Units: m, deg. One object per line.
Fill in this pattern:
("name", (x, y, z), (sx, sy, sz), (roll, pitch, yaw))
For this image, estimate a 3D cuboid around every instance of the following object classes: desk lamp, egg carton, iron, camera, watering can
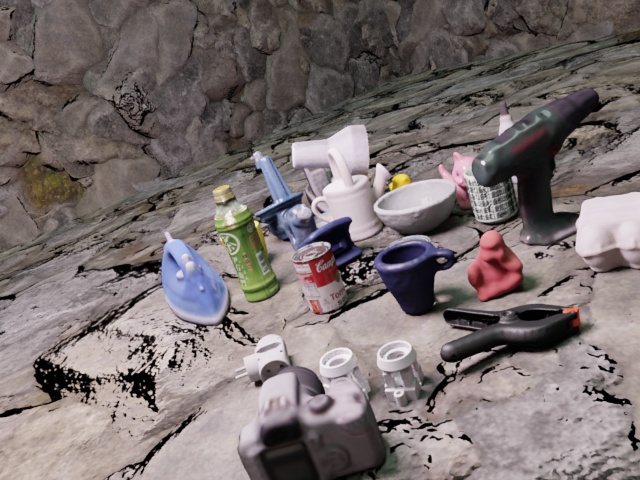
("desk lamp", (0.031, -0.138, 1.299), (0.203, 0.214, 0.118), (-20, 19, -1))
("egg carton", (0.420, -0.015, 0.810), (0.107, 0.069, 0.150), (-8, 22, 30))
("iron", (-0.254, 0.066, 1.122), (0.119, 0.142, 0.257), (-26, 20, -19))
("camera", (-0.014, 0.186, 0.628), (0.143, 0.101, 0.136), (-18, 19, 5))
("watering can", (0.065, -0.105, 1.205), (0.173, 0.194, 0.100), (-29, 21, -26))

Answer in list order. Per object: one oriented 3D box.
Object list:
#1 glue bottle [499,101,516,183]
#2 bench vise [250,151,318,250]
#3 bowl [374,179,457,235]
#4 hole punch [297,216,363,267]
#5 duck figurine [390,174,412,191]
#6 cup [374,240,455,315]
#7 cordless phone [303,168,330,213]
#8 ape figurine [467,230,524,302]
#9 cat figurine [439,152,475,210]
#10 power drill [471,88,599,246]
("glue bottle", (0.397, -0.203, 1.189), (0.037, 0.173, 0.078), (-24, 20, -12))
("bench vise", (-0.073, -0.096, 1.272), (0.206, 0.220, 0.122), (2, 28, 46))
("bowl", (0.194, -0.057, 1.133), (0.167, 0.075, 0.167), (-17, 19, 6))
("hole punch", (0.010, 0.004, 1.118), (0.109, 0.091, 0.100), (-28, 21, -22))
("duck figurine", (0.186, -0.100, 1.242), (0.078, 0.086, 0.104), (-26, 20, -18))
("cup", (0.146, 0.057, 0.836), (0.117, 0.095, 0.092), (-9, 22, 27))
("cordless phone", (0.024, -0.164, 1.420), (0.148, 0.185, 0.093), (-29, 21, -25))
("ape figurine", (0.248, 0.031, 0.815), (0.077, 0.092, 0.076), (-1, 26, 42))
("cat figurine", (0.291, -0.130, 1.174), (0.067, 0.118, 0.127), (-28, 21, -23))
("power drill", (0.358, -0.108, 0.912), (0.230, 0.209, 0.075), (-23, 20, -11))
